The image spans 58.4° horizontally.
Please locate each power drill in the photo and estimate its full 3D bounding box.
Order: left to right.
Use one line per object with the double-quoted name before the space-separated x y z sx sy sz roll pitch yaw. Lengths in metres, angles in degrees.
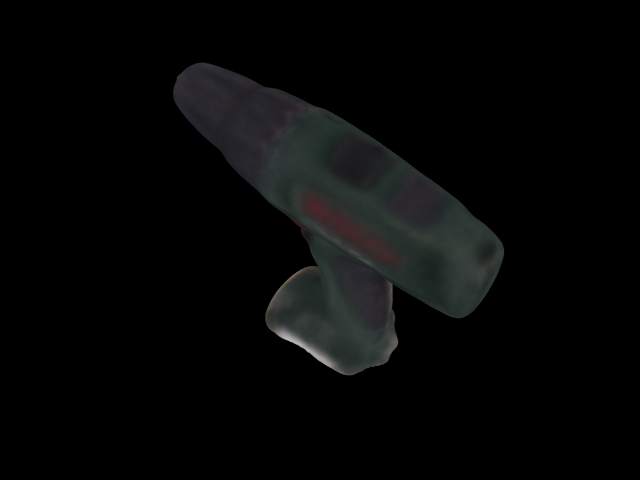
"power drill" 0.004 0.001 0.400 0.229 0.208 0.076 27 57 20
